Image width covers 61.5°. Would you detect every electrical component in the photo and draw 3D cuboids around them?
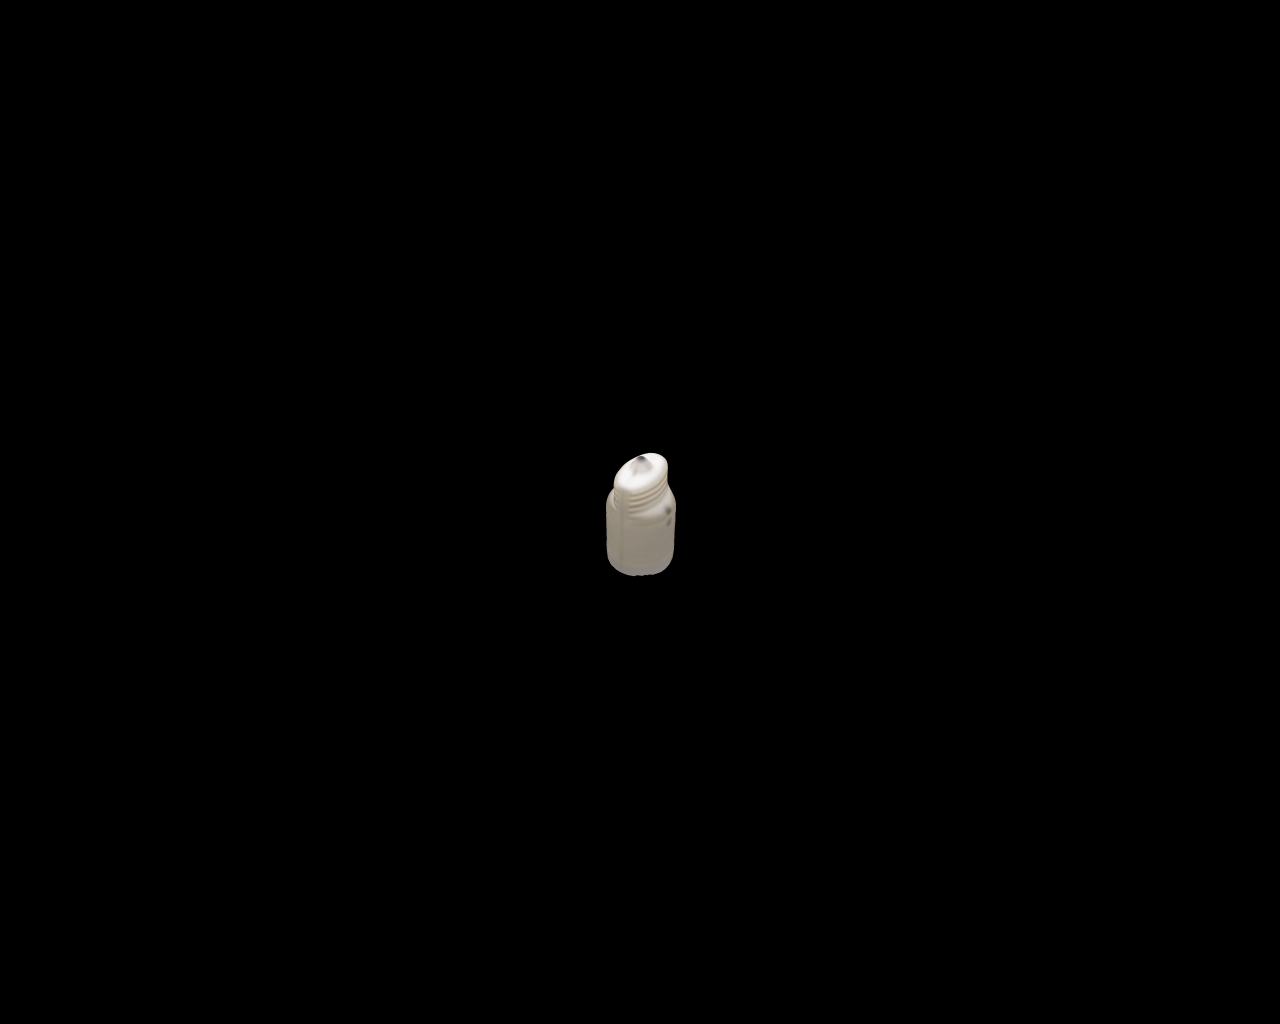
[{"bbox_3d":[0.001,-0.003,0.650,0.043,0.080,0.043,0,40,0],"label":"electrical component"}]
